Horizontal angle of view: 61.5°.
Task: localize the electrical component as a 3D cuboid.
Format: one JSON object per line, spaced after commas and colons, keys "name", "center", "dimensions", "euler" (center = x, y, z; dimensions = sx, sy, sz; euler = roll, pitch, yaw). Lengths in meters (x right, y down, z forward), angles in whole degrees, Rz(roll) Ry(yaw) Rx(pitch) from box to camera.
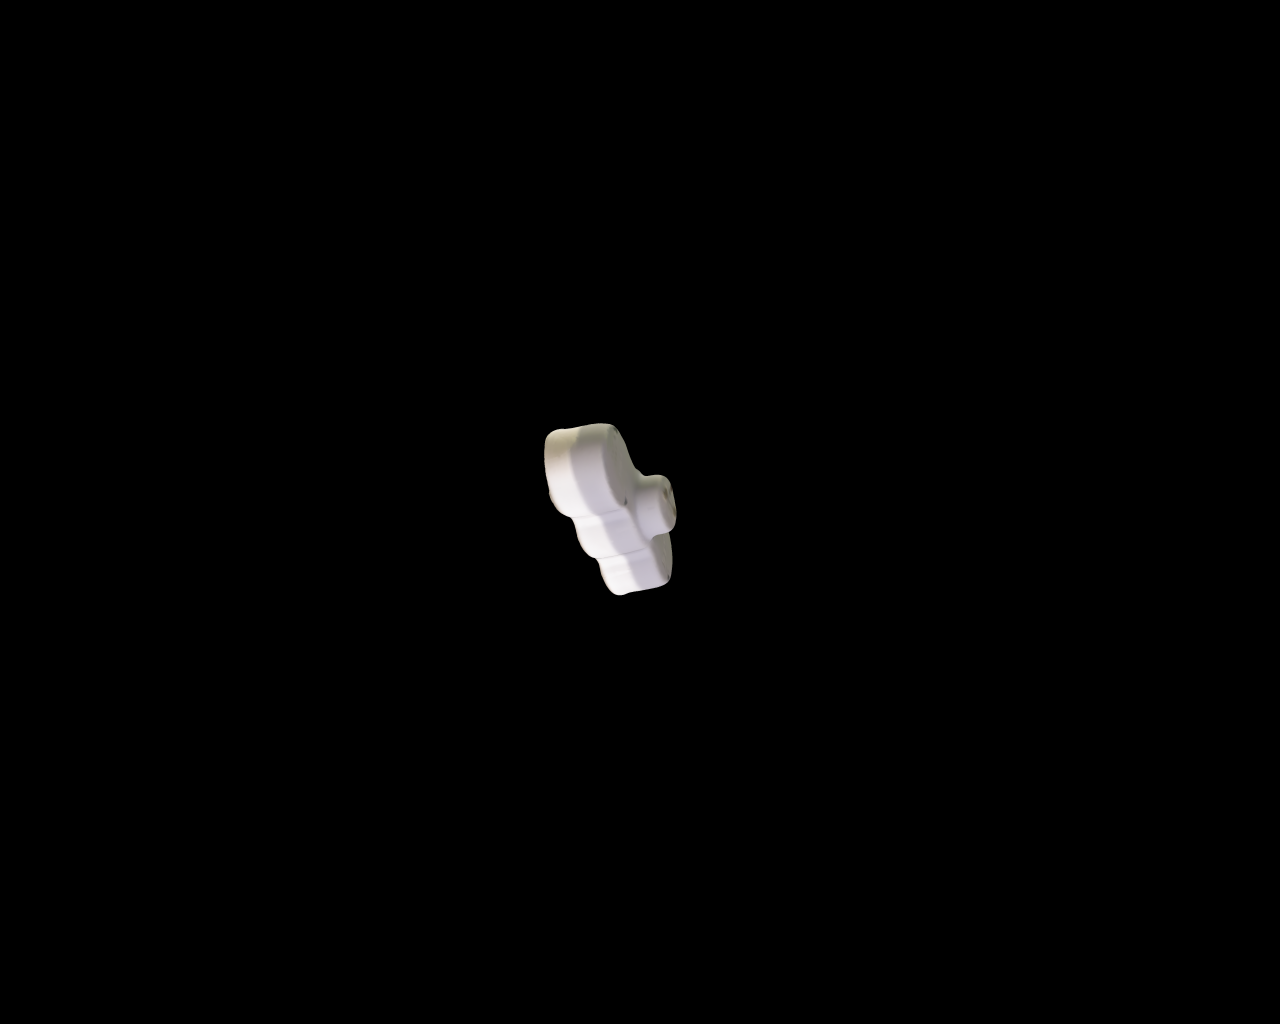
{"name": "electrical component", "center": [0.001, -0.003, 0.650], "dimensions": [0.074, 0.052, 0.138], "euler": [-11, -39, 14]}
